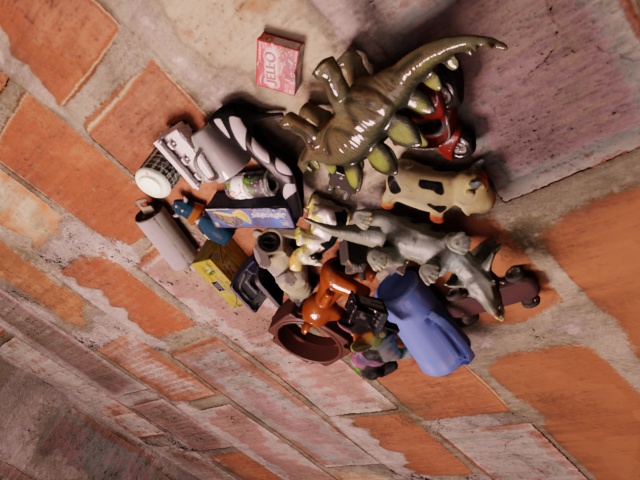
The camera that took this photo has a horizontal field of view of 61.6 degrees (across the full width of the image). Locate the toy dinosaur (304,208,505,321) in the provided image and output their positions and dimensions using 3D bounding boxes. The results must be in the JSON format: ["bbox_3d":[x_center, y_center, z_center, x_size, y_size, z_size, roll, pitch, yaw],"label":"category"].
[{"bbox_3d":[0.183,0.010,1.039,0.405,0.192,0.131,24,98,23],"label":"toy dinosaur"}]

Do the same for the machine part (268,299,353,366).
[{"bbox_3d":[-0.019,0.238,1.408,0.201,0.087,0.201,35,138,-12],"label":"machine part"}]

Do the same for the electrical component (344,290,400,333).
[{"bbox_3d":[0.113,0.152,1.099,0.119,0.075,0.047,18,107,-7],"label":"electrical component"}]

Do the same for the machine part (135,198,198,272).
[{"bbox_3d":[-0.372,-0.007,1.310,0.079,0.079,0.243,-5,133,29],"label":"machine part"}]

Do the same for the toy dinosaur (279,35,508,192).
[{"bbox_3d":[0.075,-0.196,0.829,0.198,0.105,0.471,48,148,-3],"label":"toy dinosaur"}]

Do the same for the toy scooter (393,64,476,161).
[{"bbox_3d":[0.169,-0.198,0.862,0.135,0.075,0.183,0,138,28],"label":"toy scooter"}]

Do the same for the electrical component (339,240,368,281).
[{"bbox_3d":[0.073,0.029,1.137,0.078,0.102,0.045,19,150,-35],"label":"electrical component"}]

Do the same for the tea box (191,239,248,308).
[{"bbox_3d":[-0.222,0.076,1.315,0.068,0.098,0.169,-14,126,34],"label":"tea box"}]

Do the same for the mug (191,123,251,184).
[{"bbox_3d":[-0.206,-0.168,1.045,0.081,0.109,0.107,-9,122,55],"label":"mug"}]

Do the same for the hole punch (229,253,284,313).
[{"bbox_3d":[-0.146,0.101,1.288,0.092,0.116,0.142,-22,125,25],"label":"hole punch"}]

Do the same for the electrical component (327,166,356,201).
[{"bbox_3d":[0.046,-0.118,1.042,0.063,0.021,0.094,22,140,2],"label":"electrical component"}]

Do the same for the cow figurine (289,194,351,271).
[{"bbox_3d":[-0.003,-0.003,1.118,0.098,0.068,0.167,16,115,-14],"label":"cow figurine"}]

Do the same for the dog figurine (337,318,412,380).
[{"bbox_3d":[0.107,0.247,1.264,0.191,0.108,0.219,-42,142,23],"label":"dog figurine"}]

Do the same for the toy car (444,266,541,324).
[{"bbox_3d":[0.360,0.117,1.128,0.202,0.053,0.089,-25,116,36],"label":"toy car"}]

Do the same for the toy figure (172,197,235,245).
[{"bbox_3d":[-0.269,-0.046,1.236,0.154,0.064,0.058,36,176,-8],"label":"toy figure"}]

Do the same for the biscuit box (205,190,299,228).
[{"bbox_3d":[-0.141,-0.066,1.152,0.203,0.063,0.059,1,136,24],"label":"biscuit box"}]

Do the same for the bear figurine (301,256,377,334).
[{"bbox_3d":[0.035,0.137,1.223,0.132,0.120,0.195,21,124,4],"label":"bear figurine"}]

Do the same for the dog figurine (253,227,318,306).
[{"bbox_3d":[-0.086,0.062,1.251,0.172,0.121,0.190,52,162,16],"label":"dog figurine"}]

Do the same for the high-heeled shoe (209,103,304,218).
[{"bbox_3d":[-0.116,-0.143,1.029,0.145,0.086,0.248,-7,118,11],"label":"high-heeled shoe"}]

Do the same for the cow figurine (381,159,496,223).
[{"bbox_3d":[0.213,-0.095,0.949,0.195,0.085,0.127,17,145,8],"label":"cow figurine"}]
